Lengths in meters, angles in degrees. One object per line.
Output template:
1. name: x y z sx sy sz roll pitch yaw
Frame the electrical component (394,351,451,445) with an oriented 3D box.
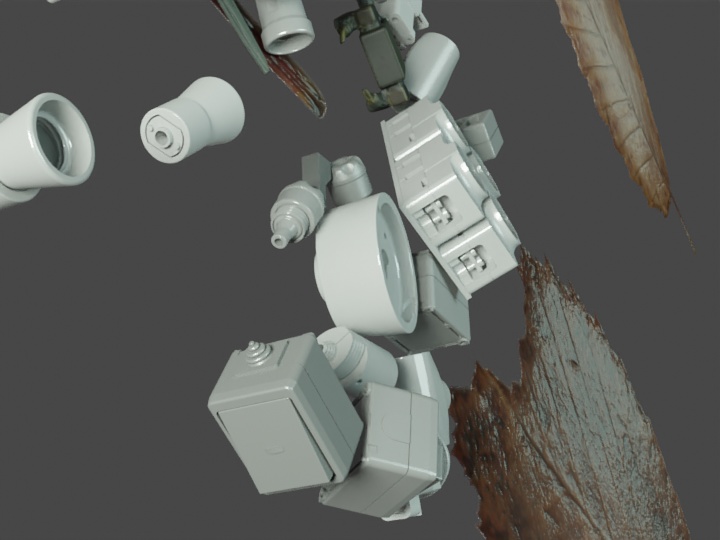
1. electrical component: 0.051 0.108 0.891 0.079 0.044 0.077 -1 78 -65

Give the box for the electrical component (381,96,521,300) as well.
1. electrical component: 0.079 -0.072 0.950 0.105 0.060 0.186 52 14 -26

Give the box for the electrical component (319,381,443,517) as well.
1. electrical component: 0.014 0.129 0.745 0.061 0.096 0.061 17 53 -17

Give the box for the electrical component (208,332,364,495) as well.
1. electrical component: -0.049 0.087 0.666 0.096 0.062 0.061 63 27 -26

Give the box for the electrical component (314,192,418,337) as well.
1. electrical component: 0.000 0.000 0.815 0.108 0.060 0.108 -11 90 -75

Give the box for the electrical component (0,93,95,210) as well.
1. electrical component: -0.161 -0.055 0.510 0.045 0.055 0.045 42 40 -51

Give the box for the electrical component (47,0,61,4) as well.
1. electrical component: -0.162 -0.203 0.590 0.089 0.056 0.050 62 28 -28

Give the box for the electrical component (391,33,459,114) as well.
1. electrical component: 0.062 -0.181 1.066 0.077 0.043 0.079 -61 169 -25

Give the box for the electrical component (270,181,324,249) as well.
1. electrical component: -0.048 -0.036 0.770 0.035 0.035 0.061 63 29 -26

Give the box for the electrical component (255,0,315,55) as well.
1. electrical component: -0.060 -0.195 0.829 0.040 0.040 0.046 8 65 -64

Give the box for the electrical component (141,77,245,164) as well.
1. electrical component: -0.106 -0.091 0.669 0.065 0.044 0.044 -45 118 -57

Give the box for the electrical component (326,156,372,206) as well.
1. electrical component: -0.006 -0.060 0.876 0.061 0.035 0.035 68 25 -20

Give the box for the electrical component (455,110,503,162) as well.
1. electrical component: 0.102 -0.108 1.074 0.075 0.083 0.047 67 26 -18

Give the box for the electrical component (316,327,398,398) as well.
1. electrical component: -0.009 0.067 0.786 0.081 0.043 0.043 34 47 -56

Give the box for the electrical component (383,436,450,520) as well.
1. electrical component: 0.034 0.147 0.818 0.057 0.058 0.078 9 69 -61

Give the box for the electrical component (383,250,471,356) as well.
1. electrical component: 0.053 0.030 0.918 0.096 0.062 0.061 41 42 -52

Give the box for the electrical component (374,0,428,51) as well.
1. electrical component: 0.031 -0.252 1.054 0.081 0.042 0.063 48 38 -45
